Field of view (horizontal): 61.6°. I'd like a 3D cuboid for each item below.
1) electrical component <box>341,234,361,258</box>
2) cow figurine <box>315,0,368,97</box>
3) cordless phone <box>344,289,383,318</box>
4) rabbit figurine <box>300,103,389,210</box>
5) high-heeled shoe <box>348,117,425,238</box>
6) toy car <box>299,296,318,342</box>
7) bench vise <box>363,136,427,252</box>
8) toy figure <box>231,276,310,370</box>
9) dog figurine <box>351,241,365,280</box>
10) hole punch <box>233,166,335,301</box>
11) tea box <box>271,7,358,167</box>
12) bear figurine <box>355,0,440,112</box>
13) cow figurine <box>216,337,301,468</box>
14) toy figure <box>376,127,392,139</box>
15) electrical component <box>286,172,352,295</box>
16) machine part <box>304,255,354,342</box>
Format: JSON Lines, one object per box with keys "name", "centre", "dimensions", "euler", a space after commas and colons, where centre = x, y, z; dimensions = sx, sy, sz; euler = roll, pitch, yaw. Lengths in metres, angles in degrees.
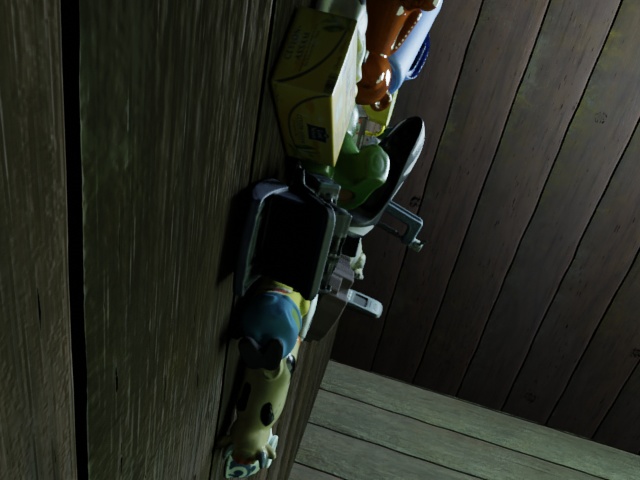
{"name": "electrical component", "centre": [-0.002, -0.002, 0.771], "dimensions": [0.047, 0.119, 0.075], "euler": [84, 20, -72]}
{"name": "cow figurine", "centre": [0.026, -0.247, 0.675], "dimensions": [0.167, 0.068, 0.098], "euler": [77, 23, -77]}
{"name": "cordless phone", "centre": [0.034, 0.146, 1.120], "dimensions": [0.147, 0.184, 0.088], "euler": [-64, 172, -58]}
{"name": "rabbit figurine", "centre": [0.030, -0.131, 0.779], "dimensions": [0.159, 0.121, 0.170], "euler": [100, -7, -65]}
{"name": "high-heeled shoe", "centre": [0.084, -0.088, 0.849], "dimensions": [0.249, 0.086, 0.145], "euler": [-54, 179, -24]}
{"name": "toy car", "centre": [-0.032, 0.067, 0.867], "dimensions": [0.056, 0.074, 0.202], "euler": [99, 9, -67]}
{"name": "bench vise", "centre": [0.098, -0.067, 1.002], "dimensions": [0.223, 0.241, 0.129], "euler": [-59, 179, 2]}
{"name": "toy figure", "centre": [-0.060, 0.097, 0.693], "dimensions": [0.089, 0.082, 0.180], "euler": [-58, -171, 30]}
{"name": "dog figurine", "centre": [0.057, -0.020, 1.152], "dimensions": [0.172, 0.121, 0.190], "euler": [13, 92, -78]}
{"name": "hole punch", "centre": [-0.052, -0.004, 0.579], "dimensions": [0.116, 0.092, 0.142], "euler": [-133, -130, -61]}
{"name": "tea box", "centre": [-0.002, -0.164, 0.610], "dimensions": [0.169, 0.068, 0.098], "euler": [87, 20, -72]}
{"name": "bear figurine", "centre": [0.079, -0.278, 0.768], "dimensions": [0.132, 0.120, 0.195], "euler": [-110, -148, -66]}
{"name": "cow figurine", "centre": [-0.087, 0.239, 0.782], "dimensions": [0.127, 0.085, 0.194], "euler": [-71, 178, -78]}
{"name": "toy figure", "centre": [0.108, -0.178, 1.120], "dimensions": [0.154, 0.064, 0.057], "euler": [-45, 156, -24]}
{"name": "electrical component", "centre": [-0.016, -0.015, 0.667], "dimensions": [0.115, 0.058, 0.134], "euler": [43, -57, 55]}
{"name": "machine part", "centre": [-0.001, 0.098, 0.973], "dimensions": [0.179, 0.056, 0.179], "euler": [-56, -162, 28]}
